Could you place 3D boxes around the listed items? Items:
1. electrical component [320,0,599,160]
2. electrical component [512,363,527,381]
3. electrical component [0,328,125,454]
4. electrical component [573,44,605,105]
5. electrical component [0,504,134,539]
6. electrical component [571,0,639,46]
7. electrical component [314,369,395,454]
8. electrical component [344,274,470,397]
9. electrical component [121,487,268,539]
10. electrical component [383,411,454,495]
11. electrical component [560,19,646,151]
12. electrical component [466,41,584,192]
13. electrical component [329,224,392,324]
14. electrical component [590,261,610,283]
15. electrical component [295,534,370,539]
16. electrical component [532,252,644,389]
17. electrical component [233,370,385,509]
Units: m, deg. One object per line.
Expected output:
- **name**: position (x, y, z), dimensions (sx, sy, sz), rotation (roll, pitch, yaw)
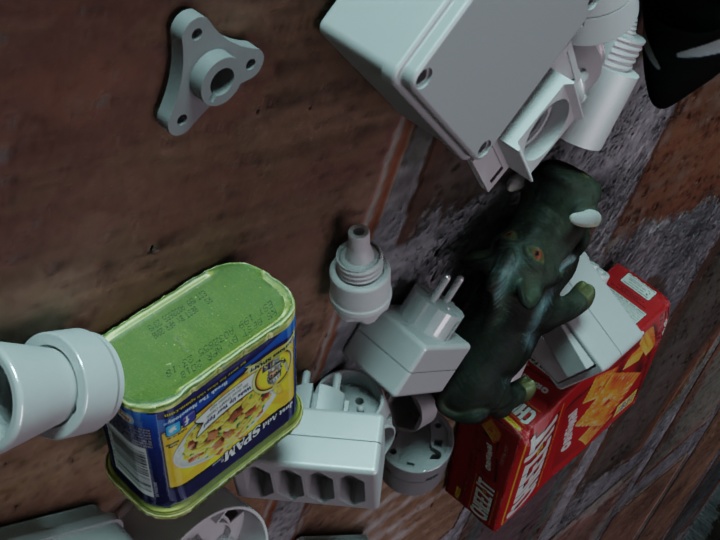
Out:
- **electrical component**: position (0.050, -0.120, 0.495), dimensions (0.108, 0.056, 0.109), rotation (-54, 154, 3)
- **electrical component**: position (0.112, 0.077, 0.855), dimensions (0.040, 0.040, 0.046), rotation (-5, 122, -56)
- **electrical component**: position (-0.129, 0.047, 0.430), dimensions (0.055, 0.045, 0.045), rotation (-5, 128, -57)
- **electrical component**: position (0.120, -0.122, 0.620), dimensions (0.062, 0.048, 0.048), rotation (-45, 154, -29)
- **electrical component**: position (-0.159, 0.165, 0.512), dimensions (0.113, 0.057, 0.078), rotation (0, 124, -58)
- **electrical component**: position (0.120, -0.154, 0.568), dimensions (0.055, 0.055, 0.047), rotation (-43, 149, -18)
- **electrical component**: position (-0.020, 0.113, 0.683), dimensions (0.079, 0.044, 0.077), rotation (-36, 149, -28)
- **electrical component**: position (0.040, 0.035, 0.679), dimensions (0.066, 0.047, 0.076), rotation (5, 120, -59)
- **electrical component**: position (-0.099, 0.166, 0.601), dimensions (0.099, 0.064, 0.099), rotation (-38, 150, -26)
- **electrical component**: position (0.040, 0.135, 0.795), dimensions (0.055, 0.055, 0.047), rotation (-38, 154, -26)
- **electrical component**: position (0.149, -0.120, 0.666), dimensions (0.043, 0.043, 0.081), rotation (-13, 134, -52)
- **electrical component**: position (0.078, -0.088, 0.570), dimensions (0.081, 0.064, 0.042), rotation (-50, 155, -3)
- **electrical component**: position (0.000, 0.000, 0.588), dimensions (0.035, 0.035, 0.061), rotation (-37, 147, -28)
- **electrical component**: position (0.179, 0.023, 0.894), dimensions (0.044, 0.044, 0.065), rotation (-3, 121, -57)
- **electrical component**: position (-0.015, 0.249, 0.835), dimensions (0.063, 0.078, 0.121), rotation (-34, 157, 14)
- **electrical component**: position (0.154, 0.035, 0.818), dimensions (0.061, 0.096, 0.062), rotation (-35, 177, -31)
- **electrical component**: position (-0.027, 0.091, 0.625), dimensions (0.047, 0.083, 0.075), rotation (87, 9, -52)
